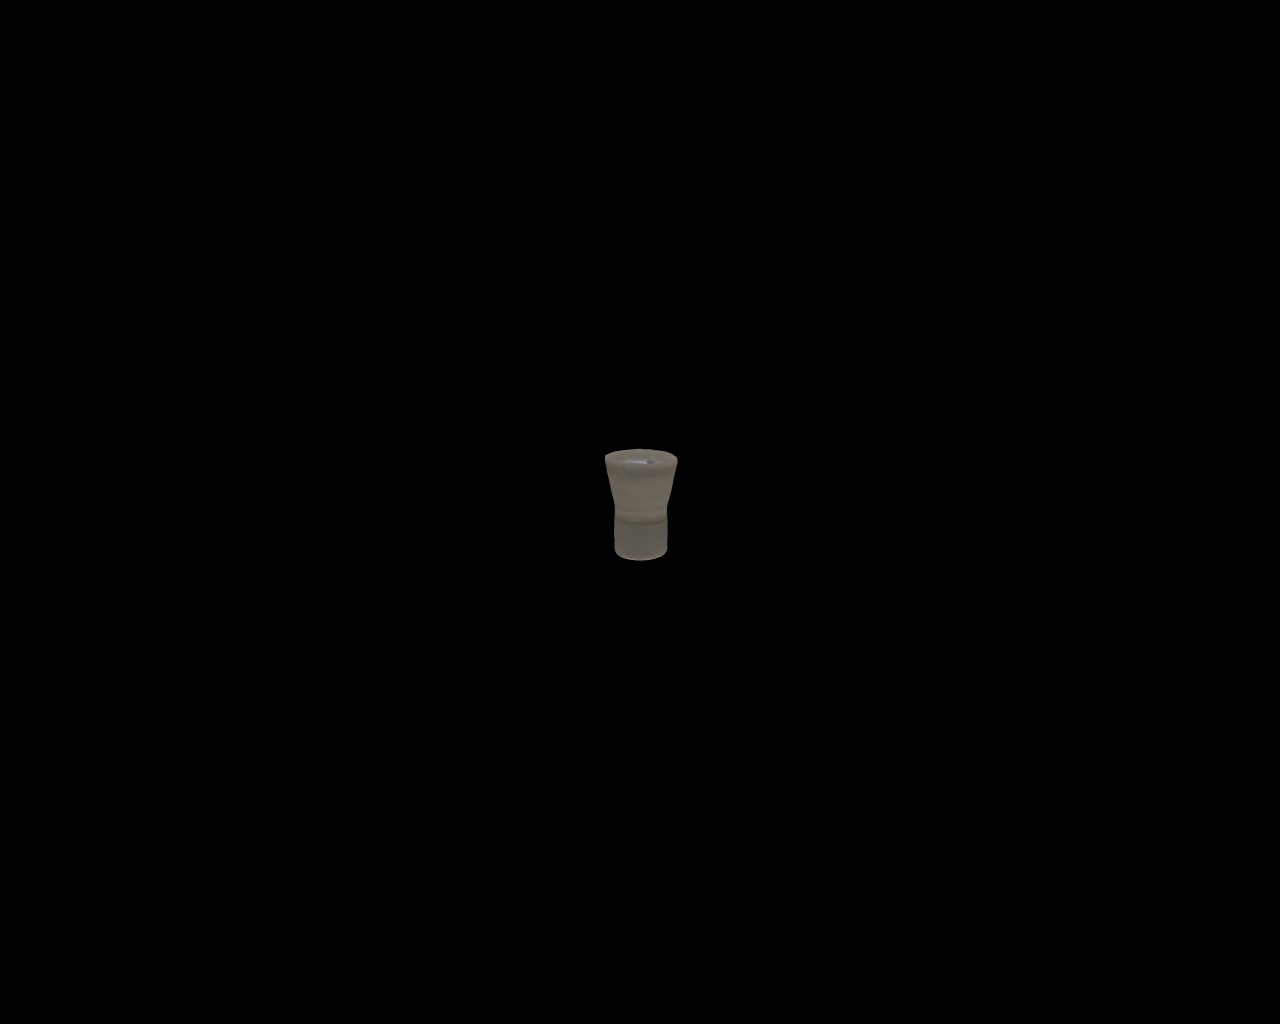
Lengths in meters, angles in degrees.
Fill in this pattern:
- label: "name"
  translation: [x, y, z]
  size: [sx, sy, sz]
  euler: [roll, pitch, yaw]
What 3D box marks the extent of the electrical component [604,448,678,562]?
- label: "electrical component"
  translation: [0.001, -0.003, 0.650]
  size: [0.044, 0.065, 0.044]
  euler: [0, 15, 0]
